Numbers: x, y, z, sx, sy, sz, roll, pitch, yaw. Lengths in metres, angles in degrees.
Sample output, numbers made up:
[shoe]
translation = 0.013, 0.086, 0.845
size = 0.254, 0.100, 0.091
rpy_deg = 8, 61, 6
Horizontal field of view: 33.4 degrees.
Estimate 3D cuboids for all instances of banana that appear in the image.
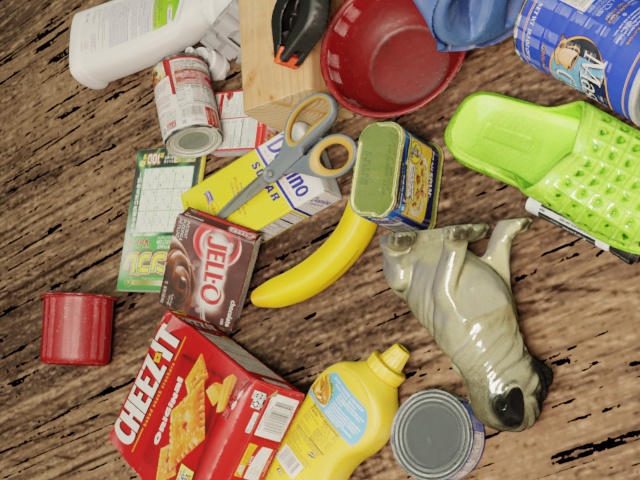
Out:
[banana]
translation = 0.006, 0.010, 1.121
size = 0.070, 0.037, 0.198
rpy_deg = 45, 105, 30

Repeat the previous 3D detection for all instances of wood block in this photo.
[wood block]
translation = -0.028, -0.232, 1.179
size = 0.090, 0.090, 0.206
rpy_deg = -15, 69, 30

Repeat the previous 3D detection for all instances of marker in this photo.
[marker]
translation = 0.242, -0.010, 0.979
size = 0.121, 0.020, 0.020
rpy_deg = 32, 96, 36

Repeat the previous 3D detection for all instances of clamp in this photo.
[clamp]
translation = -0.006, -0.259, 1.077
size = 0.120, 0.039, 0.171
rpy_deg = 10, 92, 59

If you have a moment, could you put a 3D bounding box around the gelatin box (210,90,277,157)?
[gelatin box]
translation = -0.090, -0.134, 1.230
size = 0.089, 0.030, 0.073
rpy_deg = 0, 78, 37

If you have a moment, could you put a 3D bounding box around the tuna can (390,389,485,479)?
[tuna can]
translation = 0.111, 0.185, 1.005
size = 0.086, 0.033, 0.086
rpy_deg = -10, 72, 32

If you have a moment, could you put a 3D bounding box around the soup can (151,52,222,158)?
[soup can]
translation = -0.152, -0.153, 1.218
size = 0.069, 0.068, 0.102
rpy_deg = -26, 62, 26

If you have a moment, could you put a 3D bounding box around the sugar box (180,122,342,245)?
[sugar box]
translation = -0.068, -0.048, 1.183
size = 0.176, 0.048, 0.093
rpy_deg = -31, 64, 25

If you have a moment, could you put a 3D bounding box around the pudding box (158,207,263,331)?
[pudding box]
translation = -0.119, 0.031, 1.158
size = 0.090, 0.039, 0.114
rpy_deg = 20, 115, 10

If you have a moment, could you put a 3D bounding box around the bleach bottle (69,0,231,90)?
[bleach bottle]
translation = -0.195, -0.264, 1.318
size = 0.251, 0.068, 0.102
rpy_deg = -10, 72, 29

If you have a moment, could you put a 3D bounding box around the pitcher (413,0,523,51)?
[pitcher]
translation = 0.119, -0.316, 1.023
size = 0.149, 0.145, 0.243
rpy_deg = -30, 61, 5

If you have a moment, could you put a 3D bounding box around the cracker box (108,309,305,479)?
[cracker box]
translation = -0.126, 0.185, 1.108
size = 0.214, 0.072, 0.164
rpy_deg = 28, 93, 54

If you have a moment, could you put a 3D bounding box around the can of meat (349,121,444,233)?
[can of meat]
translation = 0.077, -0.060, 1.065
size = 0.058, 0.083, 0.102
rpy_deg = 1, 78, 34

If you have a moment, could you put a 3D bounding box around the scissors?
[scissors]
translation = -0.033, -0.063, 1.124
size = 0.096, 0.016, 0.202
rpy_deg = 43, 116, 14

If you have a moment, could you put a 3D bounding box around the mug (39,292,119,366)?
[mug]
translation = -0.292, 0.108, 1.274
size = 0.117, 0.093, 0.081
rpy_deg = -15, 71, 63

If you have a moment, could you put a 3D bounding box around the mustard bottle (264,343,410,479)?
[mustard bottle]
translation = 0.022, 0.178, 1.052
size = 0.192, 0.058, 0.096
rpy_deg = -51, 50, 12

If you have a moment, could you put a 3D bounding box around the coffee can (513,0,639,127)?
[coffee can]
translation = 0.261, -0.178, 0.961
size = 0.140, 0.102, 0.103
rpy_deg = 39, 100, 35

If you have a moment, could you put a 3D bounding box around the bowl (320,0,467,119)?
[bowl]
translation = 0.084, -0.192, 1.106
size = 0.162, 0.055, 0.162
rpy_deg = -8, 71, 23
